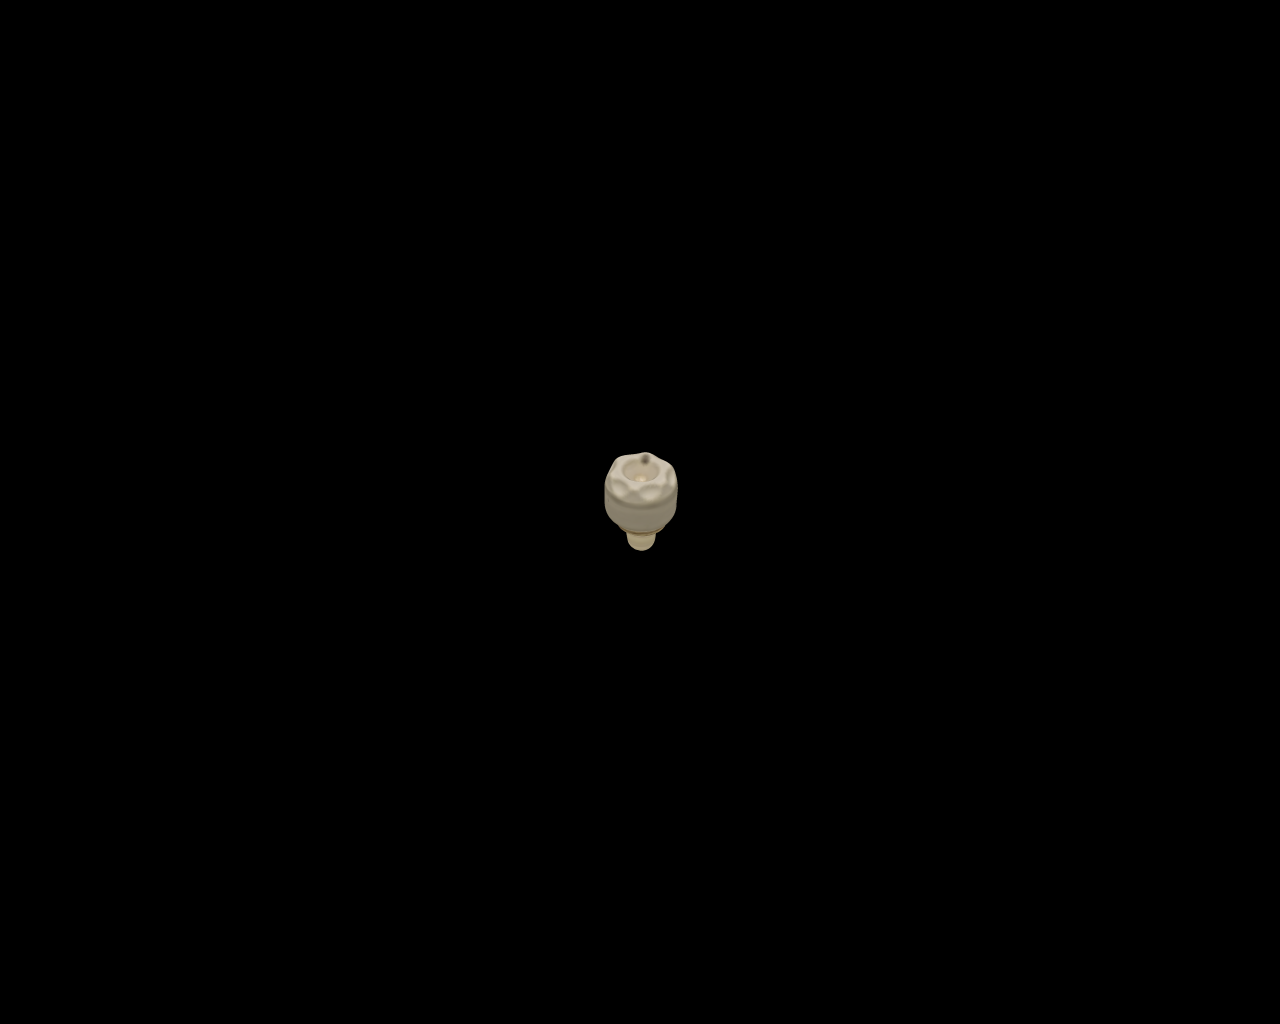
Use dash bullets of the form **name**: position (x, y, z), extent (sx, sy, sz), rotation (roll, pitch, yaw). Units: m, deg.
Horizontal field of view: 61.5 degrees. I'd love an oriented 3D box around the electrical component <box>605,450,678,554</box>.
- **electrical component**: position (0.001, -0.003, 0.650), extent (0.043, 0.062, 0.043), rotation (0, 40, 0)
